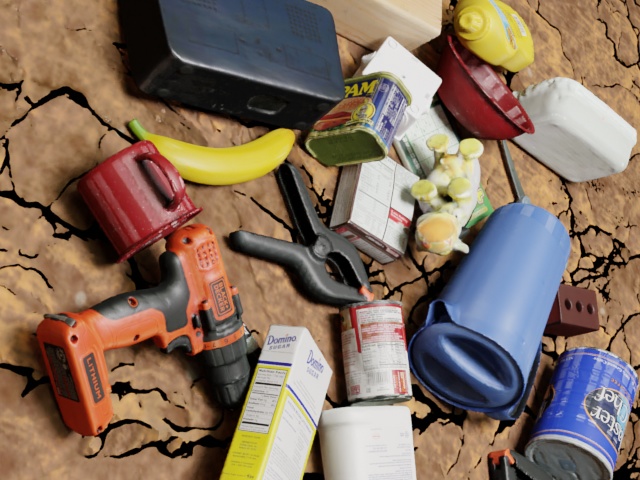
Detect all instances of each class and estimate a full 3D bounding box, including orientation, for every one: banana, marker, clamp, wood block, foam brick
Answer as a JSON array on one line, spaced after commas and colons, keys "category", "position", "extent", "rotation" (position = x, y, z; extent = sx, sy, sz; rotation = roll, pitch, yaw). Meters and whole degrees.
[{"category": "banana", "position": [-0.097, -0.088, 1.081], "extent": [0.197, 0.037, 0.069], "rotation": [0, 74, -40]}, {"category": "marker", "position": [-0.084, 0.082, 1.043], "extent": [0.020, 0.020, 0.121], "rotation": [-42, 102, -41]}, {"category": "clamp", "position": [-0.007, 0.001, 1.123], "extent": [0.171, 0.039, 0.120], "rotation": [38, 61, -22]}, {"category": "wood block", "position": [0.037, -0.298, 1.234], "extent": [0.205, 0.090, 0.091], "rotation": [20, 64, -34]}, {"category": "foam brick", "position": [0.307, 0.089, 1.343], "extent": [0.078, 0.051, 0.053], "rotation": [11, 68, -37]}, {"category": "clamp", "position": [0.252, 0.336, 1.218], "extent": [0.210, 0.036, 0.164], "rotation": [54, 49, -9]}]

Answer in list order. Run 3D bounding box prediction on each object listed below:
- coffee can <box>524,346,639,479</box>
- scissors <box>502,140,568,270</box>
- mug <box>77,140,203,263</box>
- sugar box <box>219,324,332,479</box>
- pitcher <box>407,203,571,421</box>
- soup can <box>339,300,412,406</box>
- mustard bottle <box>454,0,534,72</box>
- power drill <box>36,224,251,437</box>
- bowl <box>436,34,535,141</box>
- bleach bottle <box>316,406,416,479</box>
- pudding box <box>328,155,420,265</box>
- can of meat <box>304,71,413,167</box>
[{"category": "coffee can", "position": [0.312, 0.212, 1.268], "extent": [0.102, 0.103, 0.140], "rotation": [45, 51, -19]}, {"category": "scissors", "position": [0.279, -0.037, 1.390], "extent": [0.096, 0.016, 0.202], "rotation": [8, 69, -39]}, {"category": "mug", "position": [-0.160, -0.041, 0.962], "extent": [0.093, 0.117, 0.081], "rotation": [-34, 92, -37]}, {"category": "sugar box", "position": [-0.041, 0.178, 1.005], "extent": [0.093, 0.048, 0.176], "rotation": [63, 34, -49]}, {"category": "pitcher", "position": [0.208, 0.077, 1.222], "extent": [0.145, 0.149, 0.242], "rotation": [26, 48, 10]}, {"category": "soup can", "position": [0.058, 0.119, 1.115], "extent": [0.068, 0.069, 0.102], "rotation": [6, 71, -38]}, {"category": "mustard bottle", "position": [0.213, -0.265, 1.343], "extent": [0.191, 0.058, 0.096], "rotation": [-8, 72, -65]}, {"category": "power drill", "position": [-0.146, 0.098, 0.947], "extent": [0.187, 0.057, 0.184], "rotation": [-28, 110, -40]}, {"category": "bowl", "position": [0.192, -0.176, 1.316], "extent": [0.162, 0.055, 0.162], "rotation": [41, 22, -21]}, {"category": "bleach bottle", "position": [0.053, 0.293, 1.053], "extent": [0.102, 0.068, 0.251], "rotation": [6, 73, -37]}, {"category": "pudding box", "position": [0.062, -0.042, 1.196], "extent": [0.090, 0.039, 0.113], "rotation": [31, 55, -29]}, {"category": "can of meat", "position": [0.040, -0.130, 1.167], "extent": [0.057, 0.102, 0.084], "rotation": [48, 51, -36]}]
